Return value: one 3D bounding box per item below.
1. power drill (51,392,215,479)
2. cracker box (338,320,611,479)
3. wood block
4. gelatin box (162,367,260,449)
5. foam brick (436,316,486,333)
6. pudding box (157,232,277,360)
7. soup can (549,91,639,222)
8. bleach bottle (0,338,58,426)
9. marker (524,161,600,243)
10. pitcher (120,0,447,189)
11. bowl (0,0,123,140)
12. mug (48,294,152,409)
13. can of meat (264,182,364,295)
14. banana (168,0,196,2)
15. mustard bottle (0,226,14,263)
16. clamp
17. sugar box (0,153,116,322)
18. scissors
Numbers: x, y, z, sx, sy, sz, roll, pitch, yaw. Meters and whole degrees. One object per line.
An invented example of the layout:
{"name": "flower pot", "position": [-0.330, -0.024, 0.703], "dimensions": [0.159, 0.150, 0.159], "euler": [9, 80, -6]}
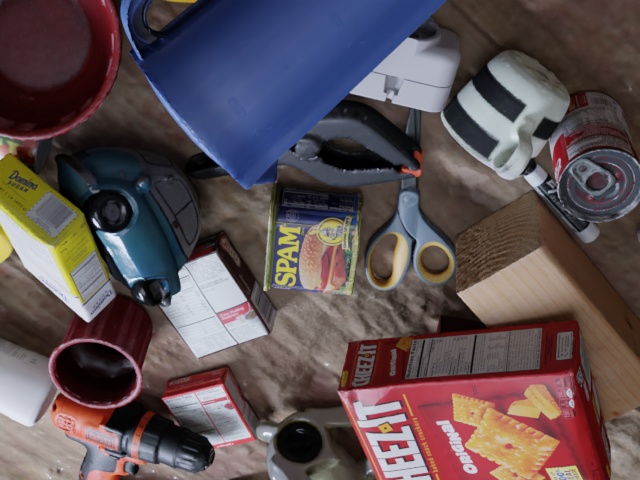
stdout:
{"name": "power drill", "position": [-0.205, 0.256, 1.167], "dimensions": [0.184, 0.057, 0.188], "euler": [18, 125, 13]}
{"name": "cracker box", "position": [0.142, 0.163, 0.968], "dimensions": [0.214, 0.072, 0.164], "euler": [-8, 126, 21]}
{"name": "wood block", "position": [0.220, 0.068, 0.983], "dimensions": [0.090, 0.090, 0.206], "euler": [-32, 116, 25]}
{"name": "gelatin box", "position": [-0.115, 0.181, 1.138], "dimensions": [0.073, 0.030, 0.089], "euler": [-15, 121, 18]}
{"name": "foam brick", "position": [0.137, 0.121, 1.037], "dimensions": [0.051, 0.078, 0.053], "euler": [8, 128, 1]}
{"name": "pudding box", "position": [-0.108, 0.056, 1.043], "dimensions": [0.090, 0.039, 0.113], "euler": [-20, 118, 20]}
{"name": "soup can", "position": [0.225, -0.071, 0.876], "dimensions": [0.068, 0.102, 0.068], "euler": [3, 125, 4]}
{"name": "bleach bottle", "position": [-0.388, 0.105, 1.084], "dimensions": [0.250, 0.102, 0.068], "euler": [26, 88, -4]}
{"name": "marker", "position": [0.206, -0.042, 0.950], "dimensions": [0.020, 0.020, 0.121], "euler": [-36, 114, 27]}
{"name": "pitcher", "position": [-0.015, -0.167, 0.773], "dimensions": [0.243, 0.149, 0.145], "euler": [-41, 78, 2]}
{"name": "bowl", "position": [-0.237, -0.164, 0.871], "dimensions": [0.162, 0.055, 0.162], "euler": [0, 102, 1]}
{"name": "mug", "position": [-0.218, 0.116, 1.070], "dimensions": [0.093, 0.081, 0.117], "euler": [20, 125, -9]}
{"name": "can of meat", "position": [-0.006, 0.001, 0.982], "dimensions": [0.084, 0.057, 0.102], "euler": [5, 126, -1]}
{"name": "banana", "position": [-0.169, -0.250, 0.832], "dimensions": [0.070, 0.037, 0.197], "euler": [-29, 118, 21]}
{"name": "mustard bottle", "position": [-0.342, -0.008, 1.011], "dimensions": [0.192, 0.058, 0.096], "euler": [-34, 117, 26]}
{"name": "clamp", "position": [-0.017, -0.085, 0.920], "dimensions": [0.210, 0.036, 0.165], "euler": [17, 142, -9]}
{"name": "sugar box", "position": [-0.238, 0.002, 0.950], "dimensions": [0.093, 0.048, 0.176], "euler": [39, 162, 14]}
{"name": "scissors", "position": [0.098, -0.030, 0.973], "dimensions": [0.096, 0.016, 0.202], "euler": [15, 125, -6]}
